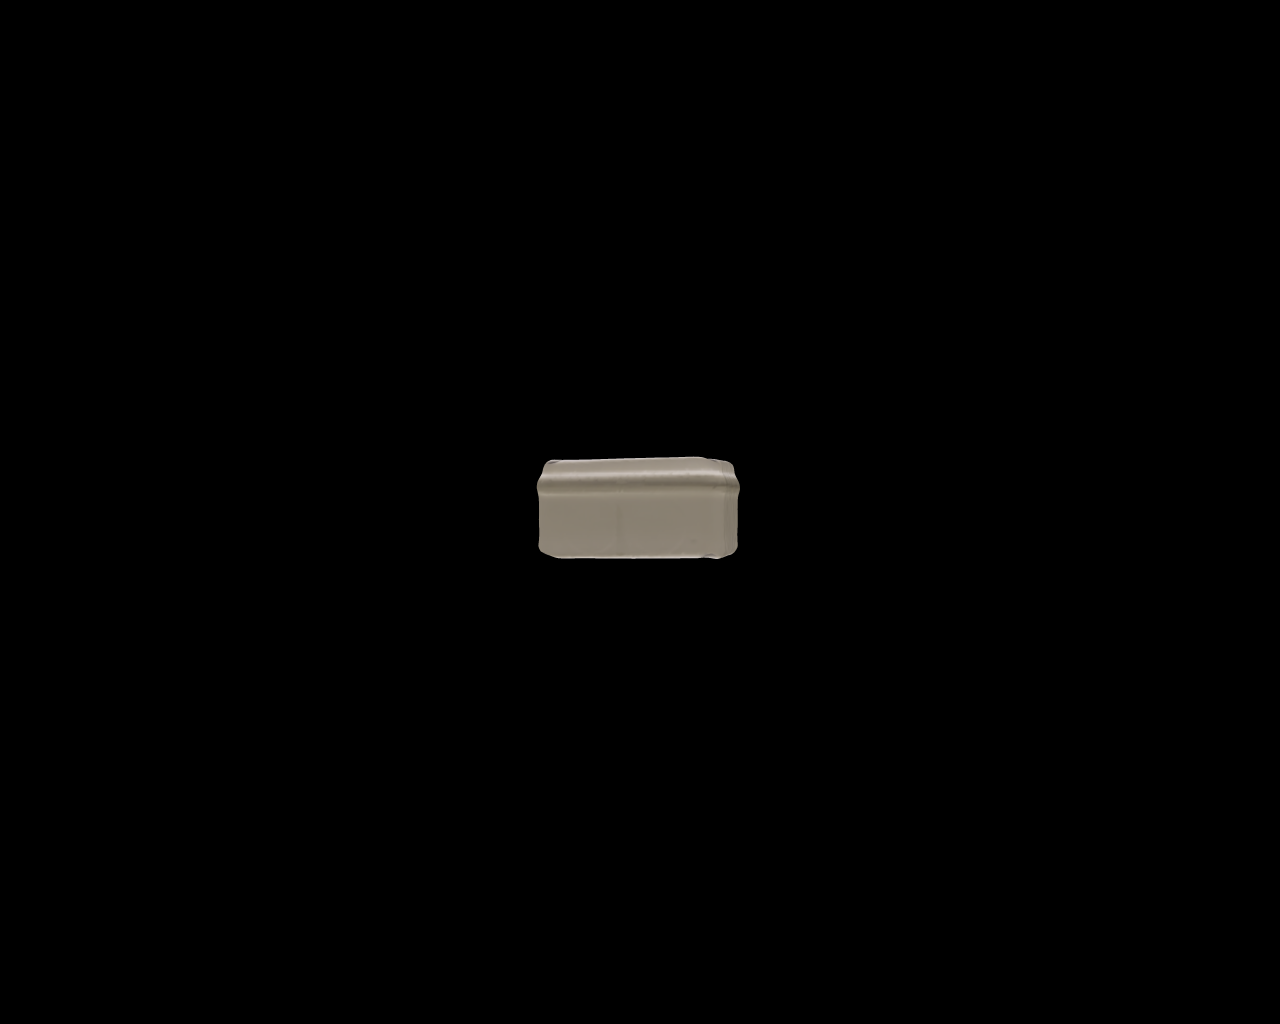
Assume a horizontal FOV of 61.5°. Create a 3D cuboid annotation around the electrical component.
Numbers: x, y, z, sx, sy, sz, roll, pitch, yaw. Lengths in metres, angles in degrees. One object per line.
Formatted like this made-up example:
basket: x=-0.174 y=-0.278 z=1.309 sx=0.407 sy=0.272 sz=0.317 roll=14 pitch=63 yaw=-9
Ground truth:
electrical component: x=0.001 y=-0.003 z=0.650 sx=0.113 sy=0.057 sz=0.078 roll=0 pitch=0 yaw=13
